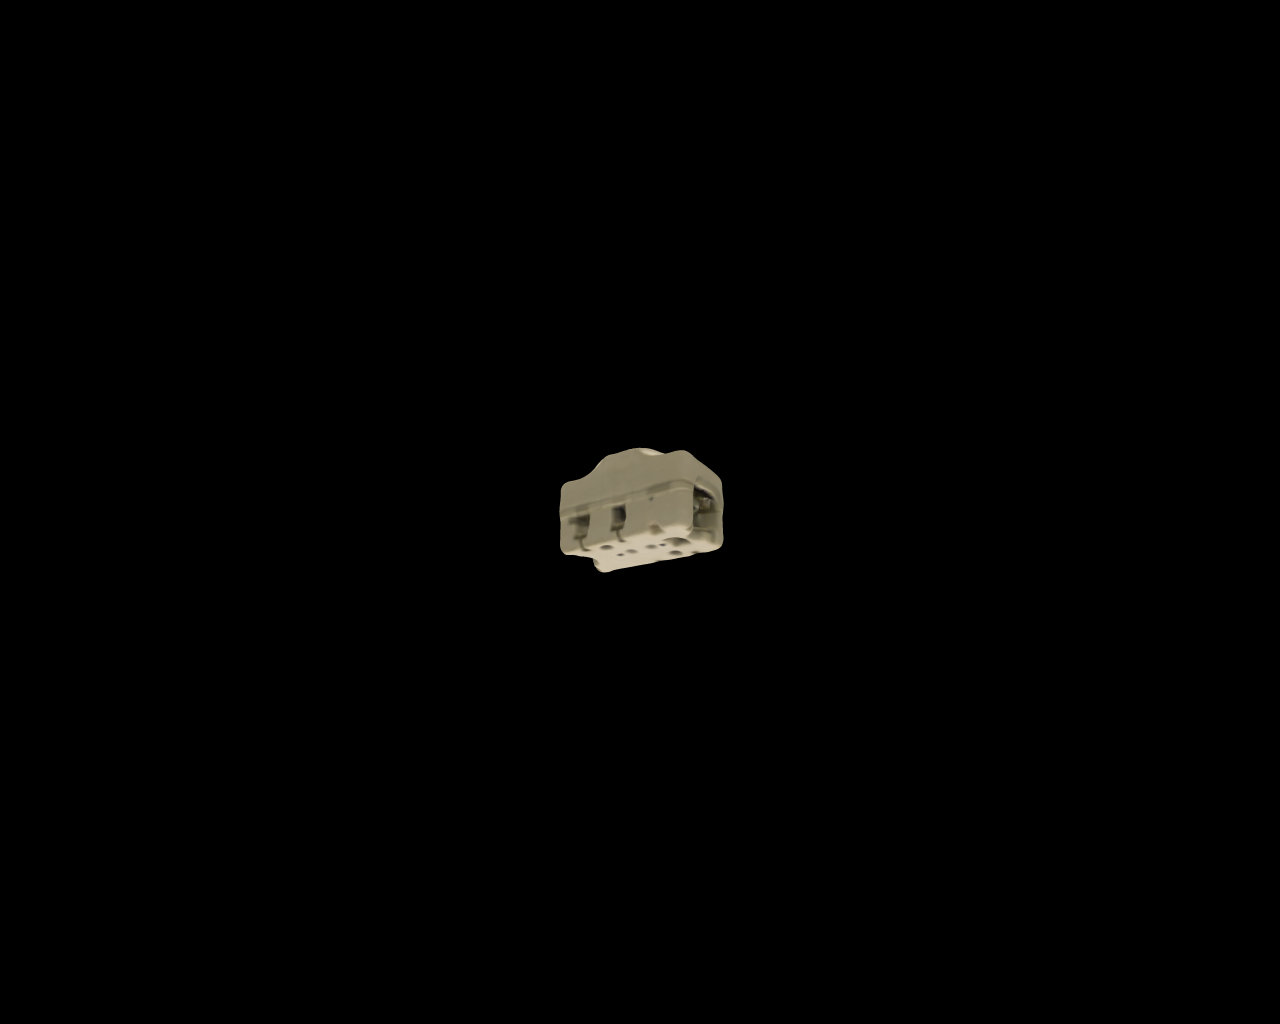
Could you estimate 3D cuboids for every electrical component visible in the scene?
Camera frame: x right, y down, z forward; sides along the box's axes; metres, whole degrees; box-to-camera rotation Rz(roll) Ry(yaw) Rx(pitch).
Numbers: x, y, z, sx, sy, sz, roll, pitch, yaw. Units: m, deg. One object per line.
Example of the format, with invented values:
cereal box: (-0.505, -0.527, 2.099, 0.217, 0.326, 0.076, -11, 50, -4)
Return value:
electrical component: (0.001, -0.003, 0.650, 0.089, 0.056, 0.050, -14, -27, 29)
